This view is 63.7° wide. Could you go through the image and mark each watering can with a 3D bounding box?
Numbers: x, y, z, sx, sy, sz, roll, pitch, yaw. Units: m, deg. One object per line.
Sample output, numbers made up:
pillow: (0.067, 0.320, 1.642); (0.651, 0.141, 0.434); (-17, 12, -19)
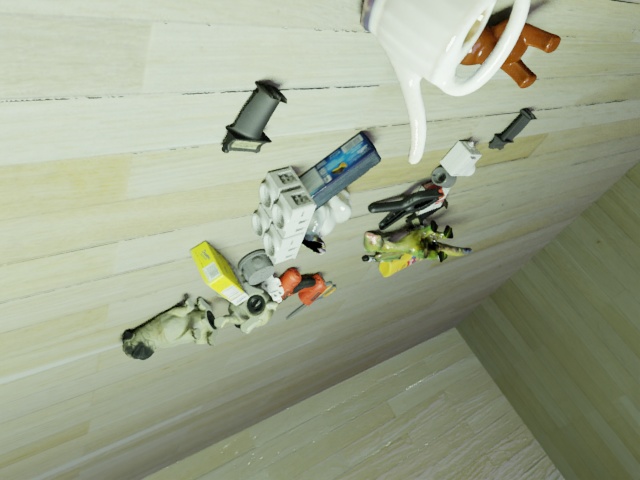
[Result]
watering can: (0.148, -0.285, 0.751); (0.105, 0.226, 0.340); (-35, -17, -42)

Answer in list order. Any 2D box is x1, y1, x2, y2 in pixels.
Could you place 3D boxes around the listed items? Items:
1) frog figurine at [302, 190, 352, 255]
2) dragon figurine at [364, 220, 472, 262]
frog figurine: (0.004, -0.059, 1.172); (0.123, 0.161, 0.135); (17, -18, 23)
dragon figurine: (0.285, 0.029, 1.613); (0.241, 0.124, 0.408); (-13, -20, 39)
